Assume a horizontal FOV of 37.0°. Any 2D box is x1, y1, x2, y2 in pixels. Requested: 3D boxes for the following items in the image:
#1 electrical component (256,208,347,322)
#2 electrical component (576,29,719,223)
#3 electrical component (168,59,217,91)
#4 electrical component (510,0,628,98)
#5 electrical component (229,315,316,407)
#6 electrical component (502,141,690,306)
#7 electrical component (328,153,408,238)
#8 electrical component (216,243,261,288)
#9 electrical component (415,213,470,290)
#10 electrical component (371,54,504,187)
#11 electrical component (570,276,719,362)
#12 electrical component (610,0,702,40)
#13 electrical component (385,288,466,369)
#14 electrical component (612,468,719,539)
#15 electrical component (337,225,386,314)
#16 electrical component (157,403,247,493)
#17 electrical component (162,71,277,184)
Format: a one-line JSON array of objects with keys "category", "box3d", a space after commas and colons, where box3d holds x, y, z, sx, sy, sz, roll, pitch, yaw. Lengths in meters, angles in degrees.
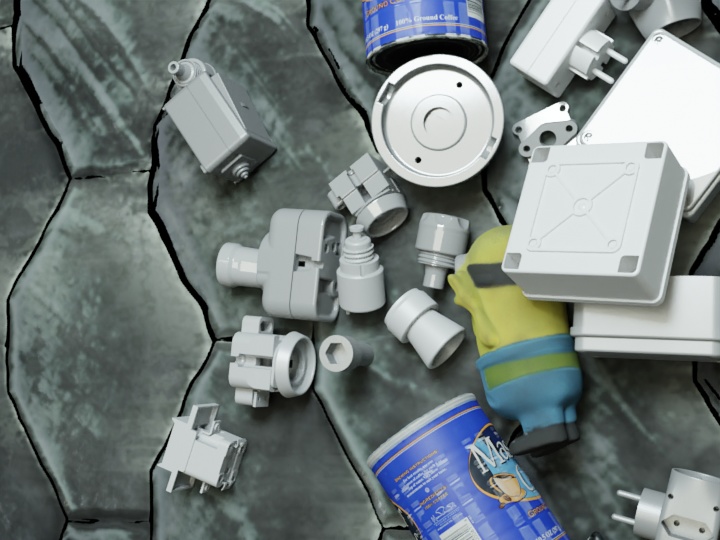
[{"category": "electrical component", "box3d": [-0.052, -0.004, 0.942, 0.059, 0.054, 0.095, 5, 87, 22]}, {"category": "electrical component", "box3d": [0.244, -0.110, 0.831, 0.109, 0.056, 0.108, 39, 99, 21]}, {"category": "electrical component", "box3d": [-0.157, -0.180, 0.997, 0.035, 0.061, 0.035, -2, 84, 22]}, {"category": "electrical component", "box3d": [0.179, -0.178, 0.868, 0.076, 0.047, 0.083, 38, 100, 22]}, {"category": "electrical component", "box3d": [-0.075, 0.081, 0.942, 0.057, 0.058, 0.078, 4, 86, 25]}, {"category": "electrical component", "box3d": [0.171, -0.033, 0.779, 0.109, 0.056, 0.108, 2, 65, 37]}, {"category": "electrical component", "box3d": [0.011, -0.062, 0.928, 0.066, 0.048, 0.055, -38, 65, 15]}, {"category": "electrical component", "box3d": [-0.101, -0.003, 0.970, 0.046, 0.040, 0.040, 7, 88, 16]}, {"category": "electrical component", "box3d": [0.067, -0.015, 0.901, 0.043, 0.043, 0.062, 11, 91, 23]}, {"category": "electrical component", "box3d": [0.068, -0.120, 0.898, 0.108, 0.060, 0.108, 0, 89, 11]}, {"category": "electrical component", "box3d": [0.222, 0.037, 0.814, 0.113, 0.078, 0.057, 1, 82, 22]}, {"category": "electrical component", "box3d": [0.222, -0.221, 0.841, 0.044, 0.079, 0.077, -31, 70, 55]}, {"category": "electrical component", "box3d": [0.054, 0.048, 0.899, 0.055, 0.045, 0.045, 43, 101, 20]}, {"category": "electrical component", "box3d": [0.232, 0.188, 0.814, 0.079, 0.043, 0.077, 12, 90, 23]}, {"category": "electrical component", "box3d": [0.000, 0.000, 0.915, 0.040, 0.040, 0.078, 5, 114, 22]}, {"category": "electrical component", "box3d": [-0.139, 0.164, 0.969, 0.064, 0.042, 0.081, 18, 92, 19]}, {"category": "electrical component", "box3d": [-0.121, -0.126, 0.977, 0.061, 0.062, 0.096, -39, 72, 14]}]
